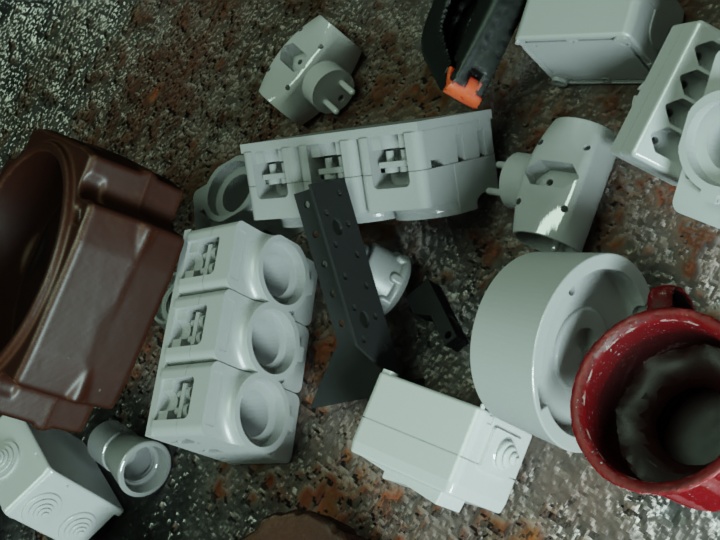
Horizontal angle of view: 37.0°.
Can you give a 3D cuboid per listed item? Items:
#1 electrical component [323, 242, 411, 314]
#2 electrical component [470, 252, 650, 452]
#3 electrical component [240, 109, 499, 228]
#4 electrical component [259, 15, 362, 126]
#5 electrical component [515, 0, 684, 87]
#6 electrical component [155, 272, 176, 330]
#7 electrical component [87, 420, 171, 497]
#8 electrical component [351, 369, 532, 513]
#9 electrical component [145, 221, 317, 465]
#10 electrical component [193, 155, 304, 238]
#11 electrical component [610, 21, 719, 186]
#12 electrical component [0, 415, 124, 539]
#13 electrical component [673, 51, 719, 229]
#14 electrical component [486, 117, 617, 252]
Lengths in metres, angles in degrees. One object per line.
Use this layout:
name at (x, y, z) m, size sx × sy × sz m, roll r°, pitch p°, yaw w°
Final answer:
electrical component at (0.000, 0.000, 0.722) m, size 0.048 × 0.062 × 0.048 m, roll -58°, pitch 11°, yaw 18°
electrical component at (0.107, 0.041, 0.594) m, size 0.060 × 0.108 × 0.108 m, roll 11°, pitch 77°, yaw 48°
electrical component at (0.007, -0.066, 0.728) m, size 0.150 × 0.089 × 0.061 m, roll -2°, pitch 101°, yaw 38°
electrical component at (-0.030, -0.147, 0.835) m, size 0.077 × 0.043 × 0.079 m, roll -50°, pitch 47°, yaw 8°
electrical component at (0.148, -0.158, 0.685) m, size 0.096 × 0.062 × 0.061 m, roll 8°, pitch 75°, yaw 41°
electrical component at (-0.124, 0.030, 0.817) m, size 0.048 × 0.055 × 0.066 m, roll -50°, pitch 47°, yaw 9°
electrical component at (-0.179, 0.140, 0.819) m, size 0.065 × 0.044 × 0.044 m, roll 20°, pitch 82°, yaw 47°
electrical component at (0.051, 0.106, 0.635) m, size 0.096 × 0.062 × 0.061 m, roll 16°, pitch 80°, yaw 42°
electrical component at (-0.083, 0.052, 0.750) m, size 0.062 × 0.089 × 0.150 m, roll -9°, pitch 64°, yaw 36°
electrical component at (-0.081, -0.051, 0.821) m, size 0.089 × 0.056 × 0.050 m, roll -27°, pitch 55°, yaw 27°
electrical component at (0.184, -0.096, 0.632) m, size 0.083 × 0.047 × 0.075 m, roll -64°, pitch 10°, yaw 5°
electrical component at (-0.240, 0.158, 0.820) m, size 0.048 × 0.099 × 0.100 m, roll -44°, pitch 47°, yaw -3°
electrical component at (0.241, -0.049, 0.535) m, size 0.150 × 0.062 × 0.089 m, roll 30°, pitch 116°, yaw 43°
electrical component at (0.114, -0.053, 0.674) m, size 0.079 × 0.043 × 0.077 m, roll 14°, pitch 78°, yaw 42°
